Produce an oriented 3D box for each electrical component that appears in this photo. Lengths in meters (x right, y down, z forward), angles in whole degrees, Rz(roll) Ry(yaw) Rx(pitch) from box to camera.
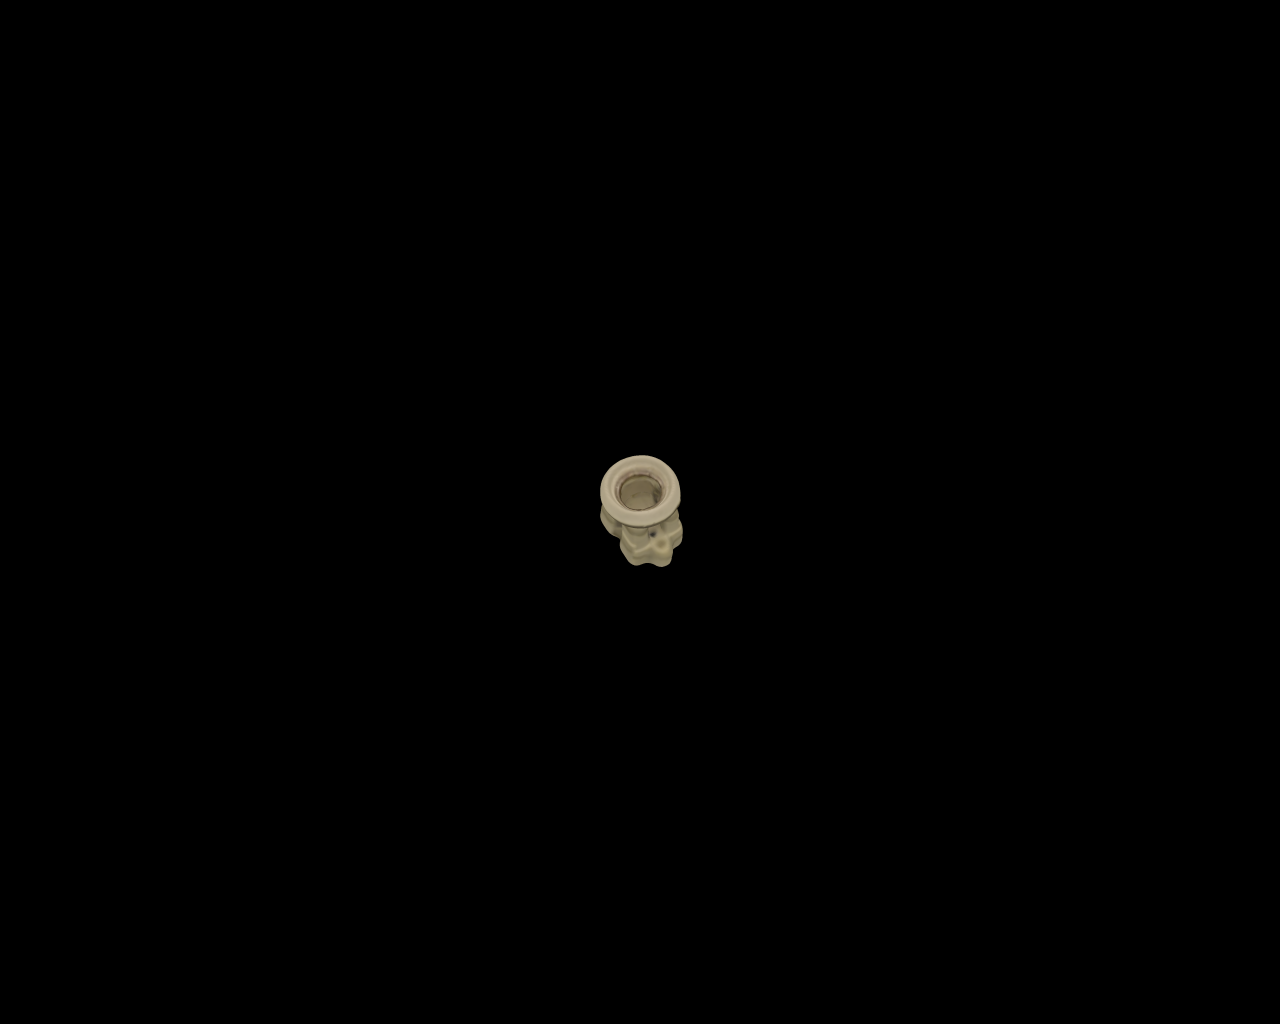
[{"bbox_3d":[0.001,-0.003,0.650,0.048,0.066,0.055,-28,-28,-16],"label":"electrical component"}]
